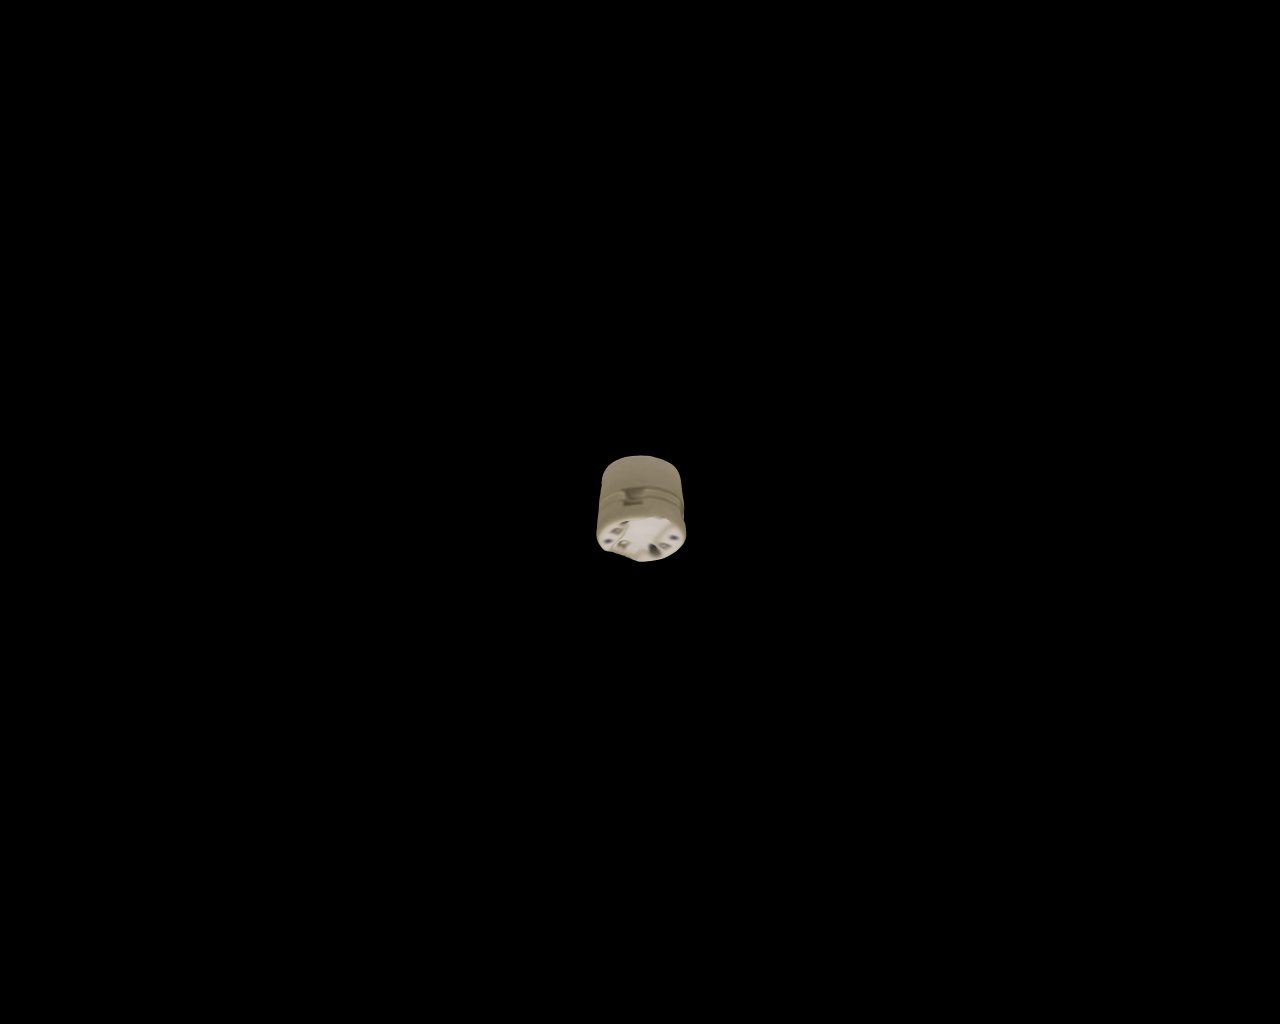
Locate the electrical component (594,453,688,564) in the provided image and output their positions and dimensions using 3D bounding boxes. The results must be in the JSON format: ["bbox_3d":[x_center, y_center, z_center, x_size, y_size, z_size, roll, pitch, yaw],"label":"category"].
[{"bbox_3d":[0.001,-0.003,0.650,0.055,0.047,0.055,0,-33,0],"label":"electrical component"}]
